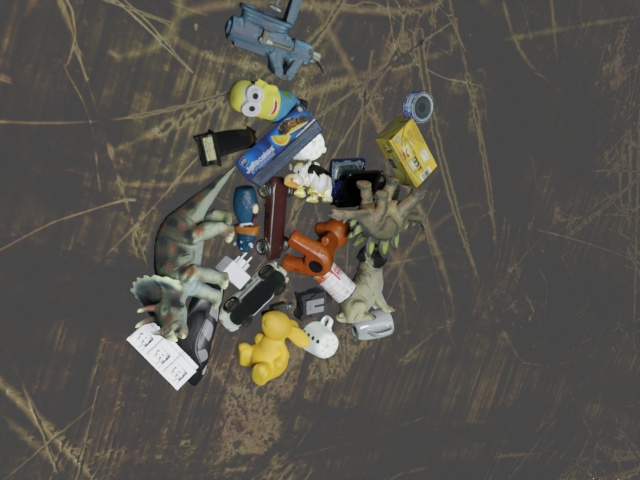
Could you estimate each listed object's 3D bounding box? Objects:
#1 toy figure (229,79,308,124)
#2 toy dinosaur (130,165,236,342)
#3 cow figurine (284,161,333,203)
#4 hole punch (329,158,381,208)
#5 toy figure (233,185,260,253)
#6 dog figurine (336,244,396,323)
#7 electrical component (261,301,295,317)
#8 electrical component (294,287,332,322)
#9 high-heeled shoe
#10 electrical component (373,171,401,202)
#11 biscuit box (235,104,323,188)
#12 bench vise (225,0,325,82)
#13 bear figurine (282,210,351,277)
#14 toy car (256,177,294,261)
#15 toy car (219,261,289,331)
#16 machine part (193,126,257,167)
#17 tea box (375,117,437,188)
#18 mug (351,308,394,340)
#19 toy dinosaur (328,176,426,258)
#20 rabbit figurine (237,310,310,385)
[{"bbox_3d":[-0.117,-0.302,1.195,0.180,0.089,0.082,-1,95,-43],"label":"toy figure"},{"bbox_3d":[-0.286,0.020,1.136,0.192,0.131,0.405,9,70,-20],"label":"toy dinosaur"},{"bbox_3d":[-0.025,-0.149,1.277,0.167,0.068,0.098,25,68,-62],"label":"cow figurine"},{"bbox_3d":[0.079,-0.148,1.376,0.142,0.092,0.115,-9,134,-35],"label":"hole punch"},{"bbox_3d":[-0.169,-0.047,1.238,0.058,0.064,0.154,-10,110,-29],"label":"toy figure"},{"bbox_3d":[0.107,0.117,1.463,0.172,0.121,0.190,-19,99,-32],"label":"dog figurine"},{"bbox_3d":[-0.106,0.192,1.374,0.094,0.021,0.063,-15,111,-31],"label":"electrical component"},{"bbox_3d":[-0.010,0.166,1.416,0.119,0.048,0.074,-4,106,-32],"label":"electrical component"},{"bbox_3d":[-0.273,0.214,1.259,0.145,0.086,0.248,-49,152,-51],"label":"high-heeled shoe"},{"bbox_3d":[0.181,-0.130,1.466,0.102,0.045,0.078,40,51,-37],"label":"electrical component"},{"bbox_3d":[-0.091,-0.208,1.200,0.202,0.059,0.062,-42,160,5],"label":"biscuit box"},{"bbox_3d":[-0.076,-0.469,1.137,0.223,0.129,0.240,16,114,-17],"label":"bench vise"},{"bbox_3d":[0.001,-0.002,1.342,0.196,0.132,0.120,-65,175,-46],"label":"bear figurine"},{"bbox_3d":[-0.111,-0.052,1.284,0.089,0.053,0.202,-14,114,-52],"label":"toy car"},{"bbox_3d":[-0.160,0.135,1.303,0.202,0.056,0.073,-44,117,-18],"label":"toy car"},{"bbox_3d":[-0.205,-0.211,1.187,0.139,0.039,0.084,-22,106,-25],"label":"machine part"},{"bbox_3d":[0.235,-0.236,1.454,0.098,0.068,0.169,-45,122,-16],"label":"tea box"},{"bbox_3d":[0.149,0.247,1.515,0.107,0.110,0.080,-15,117,-16],"label":"mug"},{"bbox_3d":[0.175,-0.058,1.381,0.471,0.105,0.198,-6,126,-47],"label":"toy dinosaur"},{"bbox_3d":[-0.107,0.247,1.311,0.162,0.122,0.173,-6,119,-30],"label":"rabbit figurine"}]
